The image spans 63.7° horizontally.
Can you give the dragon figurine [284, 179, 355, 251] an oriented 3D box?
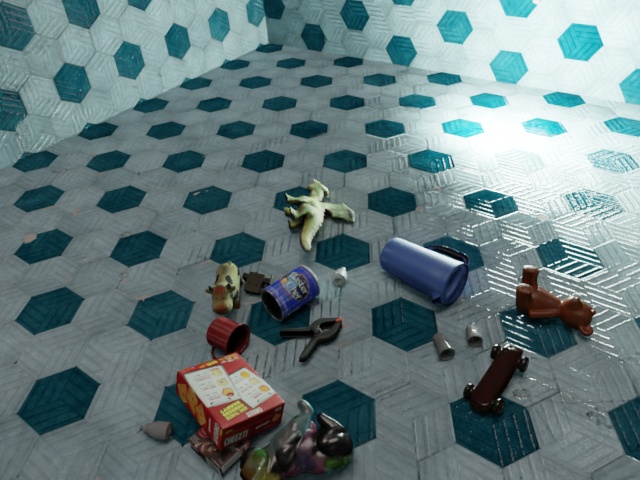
[{"bbox_3d":[0.005,-0.089,1.776,0.243,0.119,0.419,-6,38,-15],"label":"dragon figurine"}]
